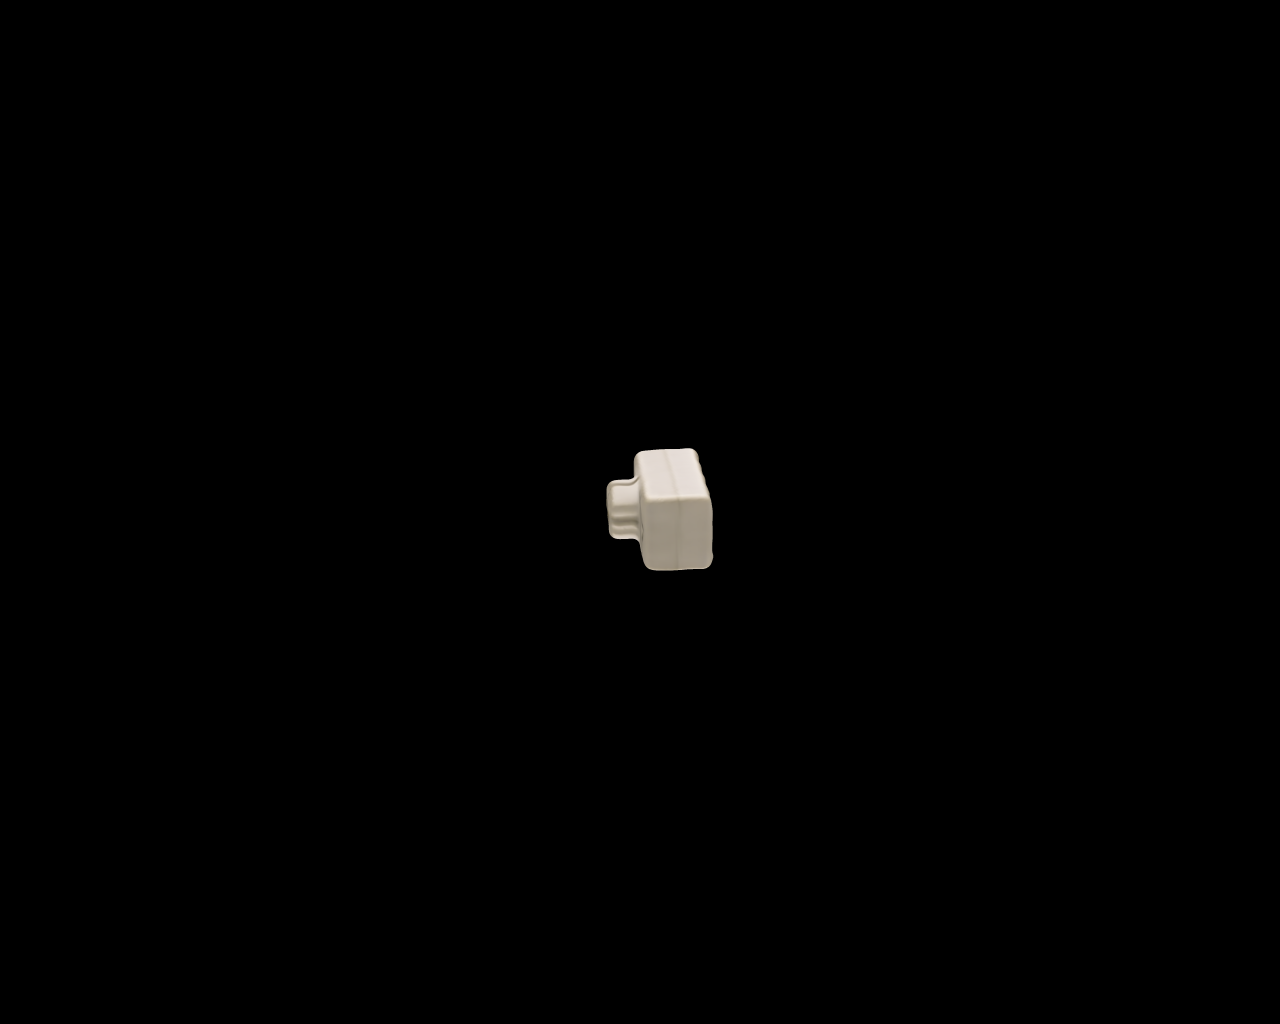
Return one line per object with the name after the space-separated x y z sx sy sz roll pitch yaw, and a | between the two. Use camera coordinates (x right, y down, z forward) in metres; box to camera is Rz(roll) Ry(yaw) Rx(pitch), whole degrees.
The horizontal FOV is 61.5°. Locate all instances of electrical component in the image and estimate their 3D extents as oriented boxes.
0.001 -0.003 0.650 0.076 0.047 0.083 -1 24 -3 | electrical component
